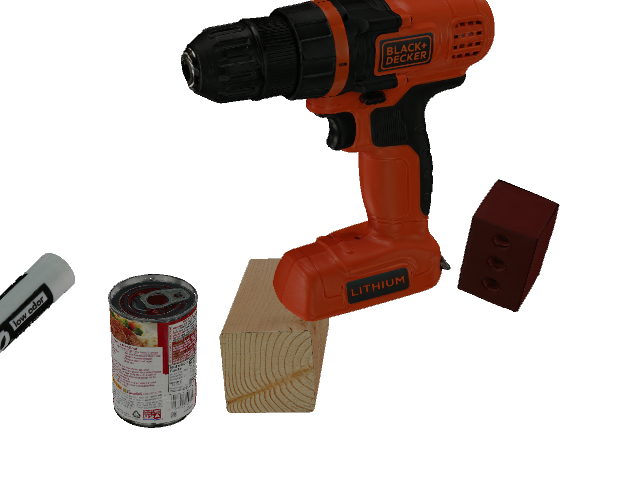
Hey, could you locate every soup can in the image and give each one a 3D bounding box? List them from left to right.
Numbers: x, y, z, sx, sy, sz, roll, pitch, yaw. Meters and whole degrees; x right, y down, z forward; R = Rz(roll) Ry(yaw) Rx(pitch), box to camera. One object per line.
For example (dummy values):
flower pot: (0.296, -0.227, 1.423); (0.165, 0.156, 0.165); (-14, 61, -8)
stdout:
soup can: (-0.130, 0.087, 0.837); (0.068, 0.102, 0.068); (3, 28, -2)

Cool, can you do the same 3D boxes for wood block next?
wood block: (-0.043, 0.095, 1.134); (0.091, 0.090, 0.206); (-1, 20, 5)

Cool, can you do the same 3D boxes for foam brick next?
foam brick: (0.144, 0.004, 0.822); (0.053, 0.078, 0.051); (23, 44, 20)

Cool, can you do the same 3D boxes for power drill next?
power drill: (0.011, -0.048, 0.613); (0.184, 0.188, 0.057); (-13, 34, -22)

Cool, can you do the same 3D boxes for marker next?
marker: (-0.148, 0.048, 0.443); (0.020, 0.020, 0.121); (0, 36, 39)
